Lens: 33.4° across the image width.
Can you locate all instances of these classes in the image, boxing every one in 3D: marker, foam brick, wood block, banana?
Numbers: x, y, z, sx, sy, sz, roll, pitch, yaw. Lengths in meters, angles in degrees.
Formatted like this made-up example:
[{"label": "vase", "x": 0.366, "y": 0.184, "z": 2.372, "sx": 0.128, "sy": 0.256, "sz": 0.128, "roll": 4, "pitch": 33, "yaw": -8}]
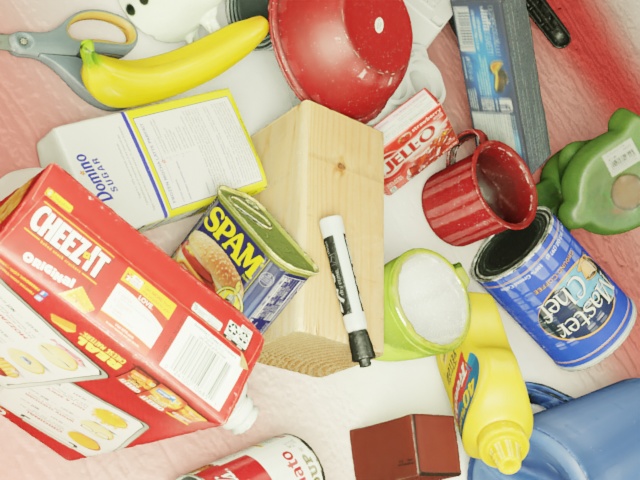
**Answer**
[{"label": "marker", "x": 0.022, "y": 0.040, "z": 0.832, "sx": 0.020, "sy": 0.020, "sz": 0.121, "roll": -1, "pitch": 72, "yaw": -41}, {"label": "foam brick", "x": 0.071, "y": 0.180, "z": 0.901, "sx": 0.051, "sy": 0.078, "sz": 0.053, "roll": 10, "pitch": 66, "yaw": -40}, {"label": "wood block", "x": -0.005, "y": 0.001, "z": 0.904, "sx": 0.090, "sy": 0.090, "sz": 0.206, "roll": 19, "pitch": 60, "yaw": -33}, {"label": "banana", "x": -0.120, "y": -0.141, "z": 0.861, "sx": 0.197, "sy": 0.070, "sz": 0.037, "roll": -23, "pitch": 78, "yaw": -46}]

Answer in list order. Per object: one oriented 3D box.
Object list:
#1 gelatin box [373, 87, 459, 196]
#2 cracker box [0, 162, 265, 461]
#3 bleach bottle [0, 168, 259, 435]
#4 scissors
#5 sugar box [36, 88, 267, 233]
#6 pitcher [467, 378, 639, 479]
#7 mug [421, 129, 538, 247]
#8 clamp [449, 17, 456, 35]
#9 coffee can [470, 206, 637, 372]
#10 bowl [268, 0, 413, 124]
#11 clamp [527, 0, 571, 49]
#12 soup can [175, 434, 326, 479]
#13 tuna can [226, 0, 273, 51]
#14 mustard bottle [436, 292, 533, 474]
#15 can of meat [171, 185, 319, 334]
[{"label": "gelatin box", "x": 0.081, "y": -0.091, "z": 1.006, "sx": 0.030, "sy": 0.089, "sz": 0.073, "roll": 54, "pitch": 2, "yaw": 33}, {"label": "cracker box", "x": -0.159, "y": 0.056, "z": 0.658, "sx": 0.164, "sy": 0.214, "sz": 0.072, "roll": 41, "pitch": 55, "yaw": -20}, {"label": "bleach bottle", "x": -0.139, "y": 0.056, "z": 0.772, "sx": 0.250, "sy": 0.103, "sz": 0.068, "roll": 47, "pitch": 65, "yaw": -26}, {"label": "scissors", "x": -0.219, "y": -0.136, "z": 0.830, "sx": 0.201, "sy": 0.016, "sz": 0.096, "roll": -21, "pitch": 86, "yaw": -44}, {"label": "sugar box", "x": -0.131, "y": -0.059, "z": 0.854, "sx": 0.175, "sy": 0.048, "sz": 0.093, "roll": -20, "pitch": 86, "yaw": -40}, {"label": "pitcher", "x": 0.253, "y": 0.203, "z": 1.024, "sx": 0.242, "sy": 0.145, "sz": 0.149, "roll": -12, "pitch": 92, "yaw": -47}, {"label": "mug", "x": 0.154, "y": -0.053, "z": 1.070, "sx": 0.093, "sy": 0.082, "sz": 0.117, "roll": 2, "pitch": 71, "yaw": -40}, {"label": "clamp", "x": 0.161, "y": -0.283, "z": 1.207, "sx": 0.171, "sy": 0.039, "sz": 0.120, "roll": 57, "pitch": 47, "yaw": -16}, {"label": "coffee can", "x": 0.237, "y": 0.050, "z": 1.082, "sx": 0.140, "sy": 0.103, "sz": 0.102, "roll": 45, "pitch": 49, "yaw": -17}, {"label": "bowl", "x": 0.031, "y": -0.183, "z": 0.934, "sx": 0.161, "sy": 0.055, "sz": 0.162, "roll": 10, "pitch": 75, "yaw": -43}, {"label": "clamp", "x": 0.220, "y": -0.314, "z": 1.259, "sx": 0.210, "sy": 0.036, "sz": 0.164, "roll": 62, "pitch": 31, "yaw": 1}, {"label": "soup can", "x": -0.053, "y": 0.191, "z": 0.795, "sx": 0.102, "sy": 0.069, "sz": 0.068, "roll": -15, "pitch": 82, "yaw": -44}, {"label": "tuna can", "x": -0.046, "y": -0.214, "z": 0.965, "sx": 0.033, "sy": 0.086, "sz": 0.086, "roll": -8, "pitch": 77, "yaw": -44}, {"label": "mustard bottle", "x": 0.142, "y": 0.131, "z": 0.918, "sx": 0.058, "sy": 0.096, "sz": 0.191, "roll": 6, "pitch": 28, "yaw": -8}, {"label": "can of meat", "x": -0.064, "y": 0.022, "z": 0.822, "sx": 0.102, "sy": 0.084, "sz": 0.057, "roll": 48, "pitch": 17, "yaw": 31}]
